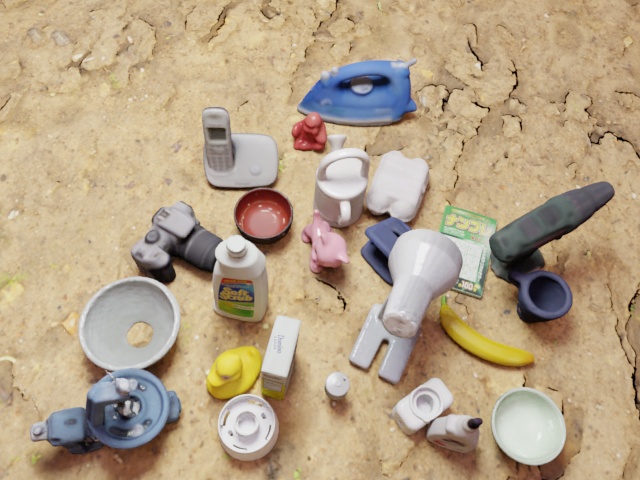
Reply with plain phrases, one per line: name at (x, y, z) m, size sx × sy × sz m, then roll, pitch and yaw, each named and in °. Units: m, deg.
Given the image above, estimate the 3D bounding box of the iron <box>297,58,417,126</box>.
iron at (0.081, -0.327, 1.214) m, size 0.258 × 0.141 × 0.118 m, roll -6°, pitch 63°, yaw -7°

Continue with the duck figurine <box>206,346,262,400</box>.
duck figurine at (-0.145, 0.213, 0.955) m, size 0.105 × 0.086 × 0.077 m, roll -37°, pitch 71°, yaw -20°

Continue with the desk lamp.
desk lamp at (0.144, 0.111, 0.955) m, size 0.118 × 0.213 × 0.203 m, roll 24°, pitch 64°, yaw 8°

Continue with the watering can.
watering can at (0.037, -0.117, 1.075) m, size 0.101 × 0.194 × 0.172 m, roll -24°, pitch 67°, yaw -15°

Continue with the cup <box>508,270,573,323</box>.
cup at (0.383, 0.106, 1.040) m, size 0.117 × 0.095 × 0.092 m, roll 34°, pitch 66°, yaw 13°

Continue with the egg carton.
egg carton at (0.157, -0.107, 1.147) m, size 0.107 × 0.069 × 0.150 m, roll 19°, pitch 63°, yaw 6°

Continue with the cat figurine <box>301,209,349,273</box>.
cat figurine at (0.010, 0.004, 1.054) m, size 0.067 × 0.118 × 0.127 m, roll -14°, pitch 65°, yaw -10°

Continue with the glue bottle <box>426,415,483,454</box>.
glue bottle at (0.219, 0.295, 0.889) m, size 0.078 × 0.173 × 0.037 m, roll 15°, pitch 63°, yaw 4°

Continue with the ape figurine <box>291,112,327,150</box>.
ape figurine at (-0.017, -0.229, 1.185) m, size 0.077 × 0.092 × 0.076 m, roll 42°, pitch 68°, yaw 16°

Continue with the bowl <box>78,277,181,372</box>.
bowl at (-0.317, 0.152, 0.981) m, size 0.167 × 0.075 × 0.167 m, roll 2°, pitch 63°, yaw -3°

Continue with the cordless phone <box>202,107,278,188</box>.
cordless phone at (-0.155, -0.183, 1.100) m, size 0.147 × 0.185 × 0.094 m, roll -3°, pitch 63°, yaw -5°

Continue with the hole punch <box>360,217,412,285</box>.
hole punch at (0.141, 0.009, 1.076) m, size 0.101 × 0.091 × 0.108 m, roll -36°, pitch 71°, yaw -19°

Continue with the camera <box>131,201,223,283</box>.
camera at (-0.248, 0.011, 1.042) m, size 0.136 × 0.101 × 0.143 m, roll 29°, pitch 65°, yaw 11°

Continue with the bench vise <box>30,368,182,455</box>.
bench vise at (-0.320, 0.264, 0.842) m, size 0.208 × 0.220 × 0.121 m, roll -30°, pitch 68°, yaw -17°

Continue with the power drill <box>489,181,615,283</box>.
power drill at (0.396, -0.008, 1.036) m, size 0.230 × 0.208 × 0.075 m, roll -25°, pitch 67°, yaw -15°
